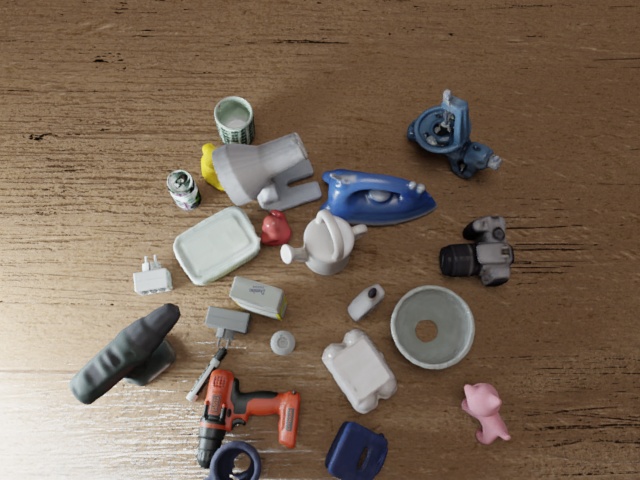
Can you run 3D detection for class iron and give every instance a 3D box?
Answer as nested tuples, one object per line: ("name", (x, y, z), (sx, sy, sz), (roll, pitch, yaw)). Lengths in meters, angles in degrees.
("iron", (0.132, -0.102, 1.196), (0.258, 0.141, 0.118), (3, 74, -2))

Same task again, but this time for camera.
("camera", (0.322, 0.023, 1.191), (0.137, 0.101, 0.143), (-3, 74, -3))

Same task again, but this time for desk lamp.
("desk lamp", (-0.103, -0.137, 1.158), (0.203, 0.213, 0.118), (-19, 76, -7))

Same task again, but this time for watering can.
("watering can", (0.011, 0.006, 1.133), (0.173, 0.194, 0.101), (-42, 80, -12))

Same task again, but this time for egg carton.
("egg carton", (0.080, 0.257, 1.130), (0.107, 0.069, 0.150), (-34, 78, -11))

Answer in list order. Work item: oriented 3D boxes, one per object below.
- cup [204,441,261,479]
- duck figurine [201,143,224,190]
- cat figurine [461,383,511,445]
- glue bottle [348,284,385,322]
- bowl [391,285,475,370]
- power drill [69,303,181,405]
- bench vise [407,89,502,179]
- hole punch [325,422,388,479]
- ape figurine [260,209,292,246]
("cup", (-0.163, 0.424, 1.058), (0.118, 0.095, 0.091), (-27, 77, -9))
("duck figurine", (-0.217, -0.162, 1.226), (0.077, 0.086, 0.104), (-33, 78, -11))
("cat figurine", (0.322, 0.327, 1.096), (0.067, 0.118, 0.127), (-26, 77, -9))
("glue bottle", (0.095, 0.115, 1.117), (0.078, 0.173, 0.037), (-38, 79, -12))
("bowl", (0.221, 0.179, 1.155), (0.167, 0.075, 0.167), (1, 74, -2))
("power drill", (-0.336, 0.209, 1.052), (0.230, 0.208, 0.075), (-40, 79, -12))
("bench vise", (0.296, -0.232, 1.200), (0.207, 0.220, 0.121), (16, 74, 2))
("hole punch", (0.072, 0.403, 1.077), (0.101, 0.091, 0.109), (25, 75, 5))
("ape figurine", (-0.096, -0.027, 1.190), (0.076, 0.092, 0.078), (39, 76, 8))
